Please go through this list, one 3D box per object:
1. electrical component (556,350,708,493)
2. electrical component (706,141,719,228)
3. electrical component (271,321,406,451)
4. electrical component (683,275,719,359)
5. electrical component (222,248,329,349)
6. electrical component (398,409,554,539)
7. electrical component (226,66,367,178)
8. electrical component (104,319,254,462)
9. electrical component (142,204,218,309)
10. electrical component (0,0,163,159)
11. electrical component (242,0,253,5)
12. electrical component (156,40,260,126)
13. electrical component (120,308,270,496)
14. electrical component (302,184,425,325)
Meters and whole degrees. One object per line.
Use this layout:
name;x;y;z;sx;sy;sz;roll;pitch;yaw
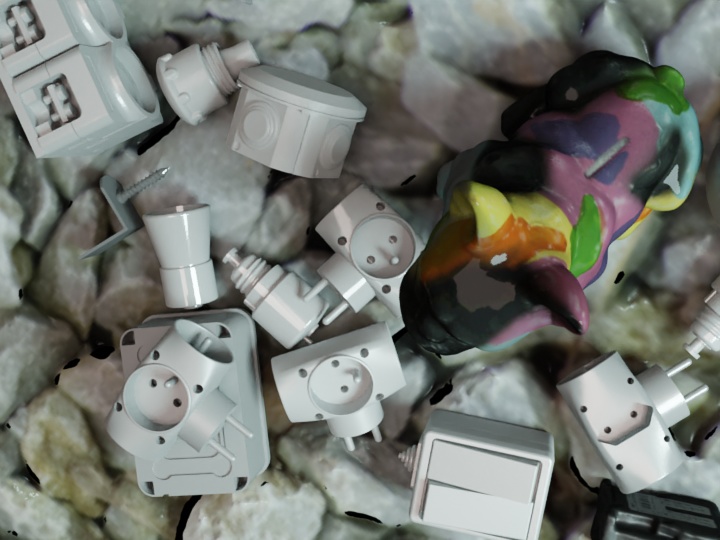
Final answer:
electrical component;0.175;0.084;0.661;0.079;0.043;0.077;-31;85;1
electrical component;0.251;-0.050;0.613;0.099;0.064;0.099;0;87;9
electrical component;-0.008;0.080;0.690;0.077;0.044;0.079;-18;111;1
electrical component;0.226;0.022;0.646;0.040;0.040;0.078;43;102;2
electrical component;-0.056;0.016;0.694;0.078;0.040;0.040;42;102;3
electrical component;0.070;0.130;0.676;0.096;0.061;0.061;11;99;8
electrical component;-0.040;-0.091;0.658;0.080;0.080;0.051;20;105;7
electrical component;-0.101;0.083;0.648;0.079;0.044;0.077;38;102;3
electrical component;-0.114;-0.008;0.701;0.044;0.044;0.065;-7;101;11
electrical component;-0.187;-0.151;0.670;0.062;0.089;0.150;-23;93;12
electrical component;-0.064;-0.199;0.665;0.055;0.048;0.066;-3;97;17
electrical component;-0.094;-0.124;0.681;0.062;0.048;0.048;-27;92;5
electrical component;-0.105;0.085;0.703;0.078;0.057;0.113;-5;96;10
electrical component;0.000;0.000;0.674;0.079;0.044;0.077;-42;89;-6
